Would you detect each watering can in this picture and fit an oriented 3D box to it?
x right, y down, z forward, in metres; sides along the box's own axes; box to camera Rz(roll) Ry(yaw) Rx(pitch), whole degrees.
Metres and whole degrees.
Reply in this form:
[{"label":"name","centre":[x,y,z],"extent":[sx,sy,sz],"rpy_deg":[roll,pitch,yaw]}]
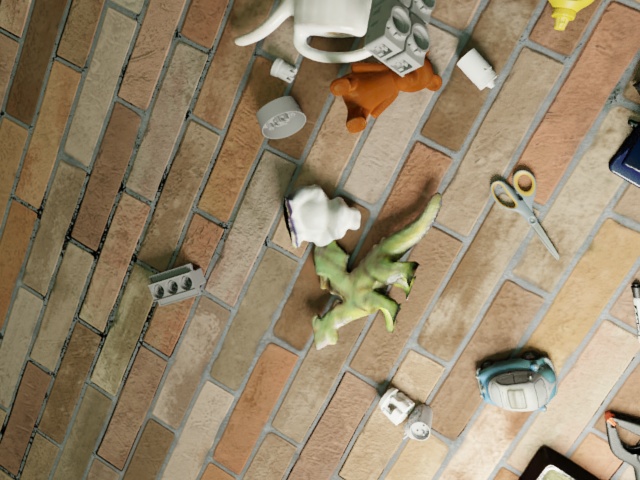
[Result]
[{"label":"watering can","centre":[-0.014,-0.481,1.047],"extent":[0.348,0.105,0.222],"rpy_deg":[11,101,18]}]

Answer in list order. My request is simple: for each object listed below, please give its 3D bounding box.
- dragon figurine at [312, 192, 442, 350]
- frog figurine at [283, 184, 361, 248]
[{"label":"dragon figurine","centre":[0.090,0.058,1.115],"extent":[0.244,0.122,0.408],"rpy_deg":[22,96,20]},{"label":"frog figurine","centre":[0.003,-0.057,1.124],"extent":[0.160,0.122,0.138],"rpy_deg":[-12,85,-11]}]
